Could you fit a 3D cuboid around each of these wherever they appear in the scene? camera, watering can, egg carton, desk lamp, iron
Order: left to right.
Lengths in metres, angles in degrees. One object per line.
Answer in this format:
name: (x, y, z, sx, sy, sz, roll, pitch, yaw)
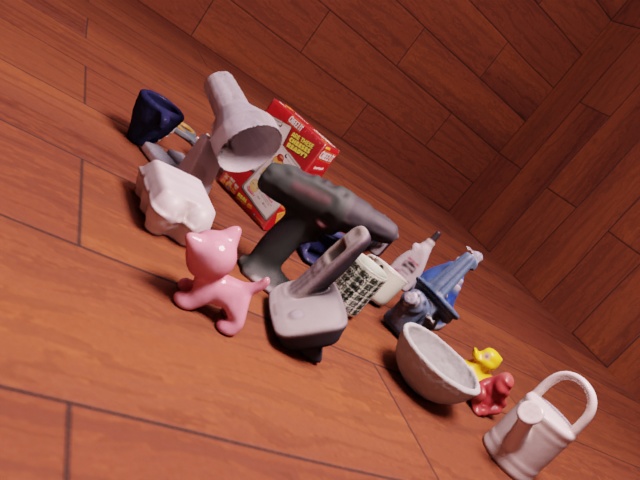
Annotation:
egg carton: (-0.221, -0.057, 0.868, 0.108, 0.069, 0.150, 25, 20, -40)
desk lamp: (-0.190, -0.180, 1.019, 0.202, 0.213, 0.118, 46, 17, 28)
camera: (0.126, -0.033, 1.528, 0.143, 0.100, 0.137, 41, 15, 11)
iron: (0.310, 0.124, 1.420, 0.119, 0.141, 0.258, 37, 15, -3)
watering can: (0.369, 0.301, 0.943, 0.100, 0.194, 0.173, 44, 16, 20)

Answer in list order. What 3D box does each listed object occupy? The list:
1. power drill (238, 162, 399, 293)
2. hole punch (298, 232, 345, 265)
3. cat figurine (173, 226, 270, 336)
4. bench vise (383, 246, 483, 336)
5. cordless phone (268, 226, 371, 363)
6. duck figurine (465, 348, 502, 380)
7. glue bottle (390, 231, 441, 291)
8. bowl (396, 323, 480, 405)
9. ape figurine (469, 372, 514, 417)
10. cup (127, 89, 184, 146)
power drill: (-0.021, -0.006, 0.910, 0.230, 0.208, 0.075, 37, 15, -3)
hole punch: (0.011, 0.004, 1.178, 0.109, 0.091, 0.101, 28, 18, -34)
cat figurine: (-0.124, 0.040, 0.719, 0.128, 0.117, 0.067, 34, 16, -17)
bench vise: (0.244, 0.111, 1.155, 0.121, 0.219, 0.208, 41, 15, 10)
cordless phone: (0.011, 0.067, 0.819, 0.094, 0.185, 0.147, 31, 17, -24)
duck figurine: (0.341, 0.266, 1.186, 0.105, 0.086, 0.077, 36, 15, -7)
glue bottle: (0.243, 0.044, 1.436, 0.078, 0.173, 0.037, 39, 15, 4)
bowl: (0.187, 0.224, 0.979, 0.168, 0.074, 0.167, 35, 15, -11)
ape figurine: (0.328, 0.287, 1.084, 0.078, 0.092, 0.076, 36, 15, -7)
cup: (-0.311, -0.213, 1.062, 0.092, 0.095, 0.117, 27, 19, -35)
